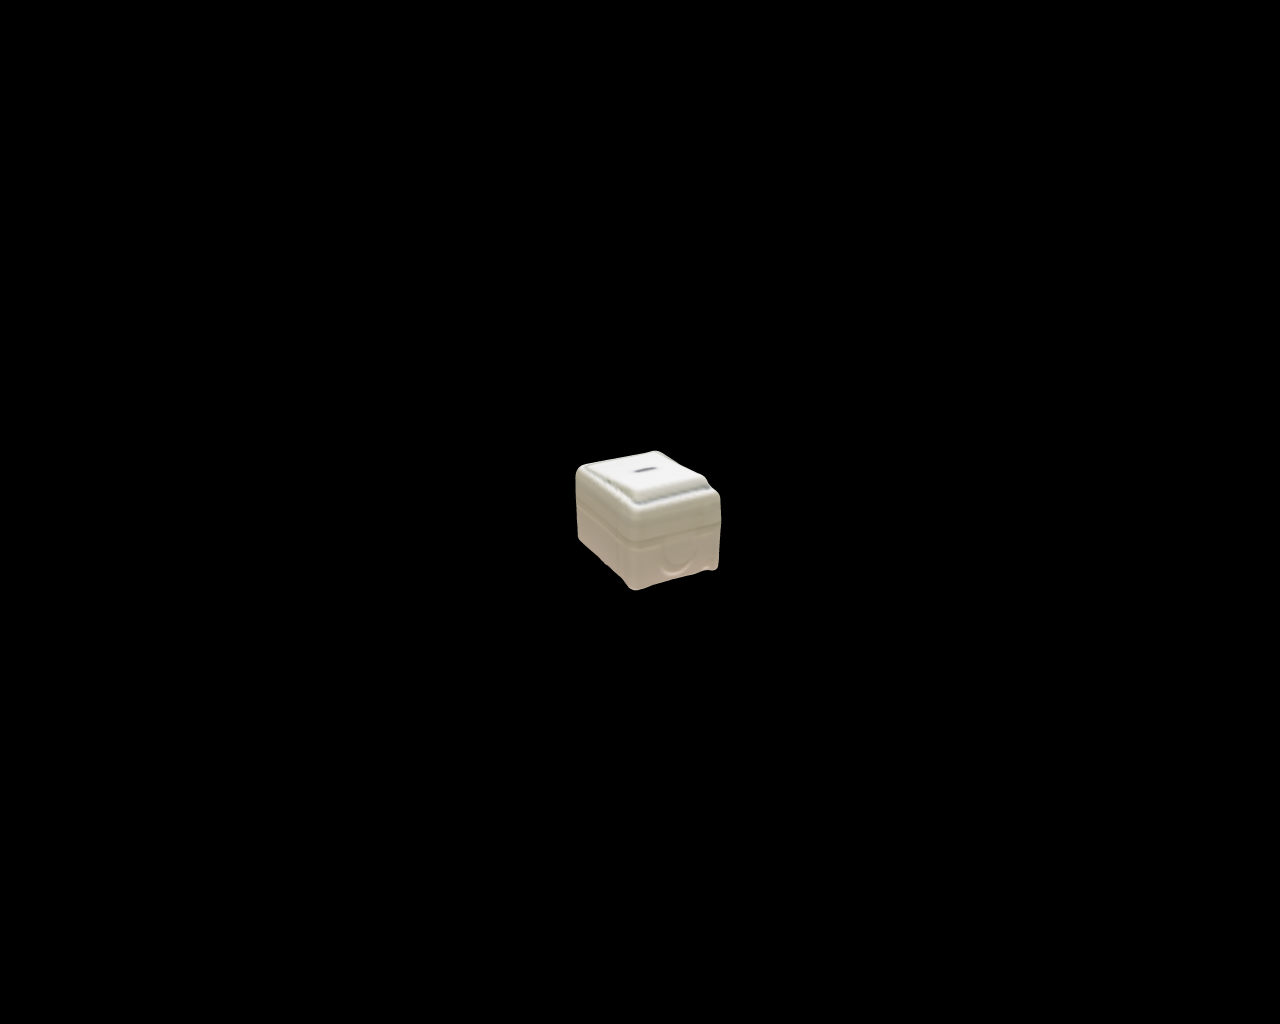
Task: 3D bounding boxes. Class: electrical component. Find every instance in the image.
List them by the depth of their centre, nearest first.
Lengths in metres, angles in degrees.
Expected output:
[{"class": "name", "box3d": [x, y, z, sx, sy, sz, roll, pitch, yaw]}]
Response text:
[{"class": "electrical component", "box3d": [0.001, -0.003, 0.650, 0.062, 0.061, 0.096, -12, 27, -25]}]
